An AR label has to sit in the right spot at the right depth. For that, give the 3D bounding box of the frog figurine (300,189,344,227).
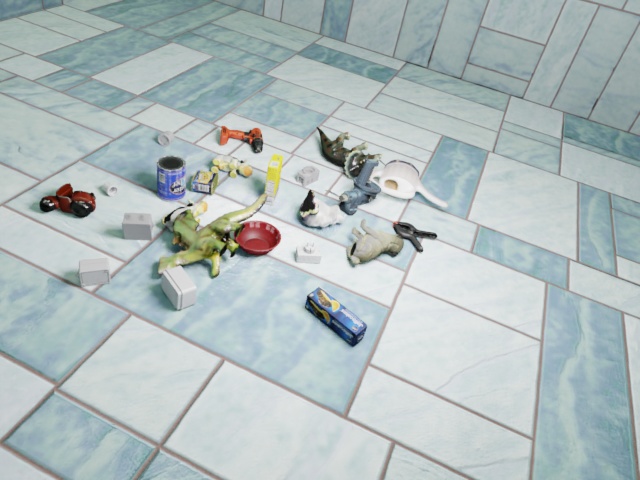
[{"bbox_3d":[0.006,-0.097,1.924,0.158,0.122,0.140,30,13,-40],"label":"frog figurine"}]

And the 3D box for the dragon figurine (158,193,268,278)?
[{"bbox_3d":[-0.367,-0.035,1.662,0.244,0.119,0.418,25,61,15],"label":"dragon figurine"}]

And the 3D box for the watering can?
[{"bbox_3d":[0.371,-0.233,2.157,0.348,0.101,0.229,17,38,7],"label":"watering can"}]
